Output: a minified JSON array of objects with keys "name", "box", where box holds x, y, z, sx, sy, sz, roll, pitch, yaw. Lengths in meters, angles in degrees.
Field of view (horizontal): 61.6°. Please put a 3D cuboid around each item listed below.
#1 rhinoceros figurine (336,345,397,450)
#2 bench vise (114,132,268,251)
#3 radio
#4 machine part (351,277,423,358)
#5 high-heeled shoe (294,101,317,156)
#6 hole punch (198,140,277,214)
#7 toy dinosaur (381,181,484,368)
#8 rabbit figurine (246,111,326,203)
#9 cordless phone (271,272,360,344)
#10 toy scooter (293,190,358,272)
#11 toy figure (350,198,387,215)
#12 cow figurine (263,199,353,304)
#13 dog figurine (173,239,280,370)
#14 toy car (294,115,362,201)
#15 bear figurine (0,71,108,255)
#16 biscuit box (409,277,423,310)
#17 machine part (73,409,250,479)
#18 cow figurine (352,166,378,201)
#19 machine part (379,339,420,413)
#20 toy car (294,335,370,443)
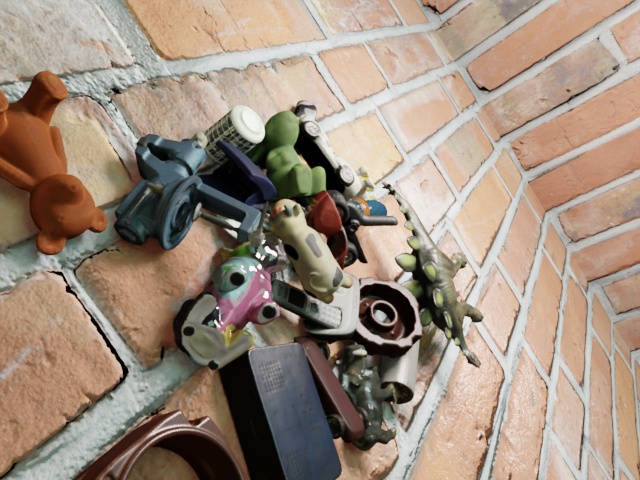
[{"name":"rhinoceros figurine","box":[0.077,0.290,0.996,0.112,0.073,0.190,17,54,-32]},{"name":"bench vise","box":[-0.187,-0.063,0.829,0.241,0.128,0.224,23,46,6]},{"name":"radio","box":[-0.058,0.277,0.826,0.131,0.073,0.229,-1,68,-53]},{"name":"machine part","box":[0.124,0.159,1.103,0.179,0.056,0.179,12,46,-13]},{"name":"high-heeled shoe","box":[-0.078,-0.255,1.221,0.145,0.086,0.249,3,39,-17]},{"name":"hole punch","box":[-0.139,-0.113,0.964,0.142,0.092,0.116,42,27,24]},{"name":"toy dinosaur","box":[0.261,0.078,1.240,0.198,0.105,0.471,-12,77,-55]},{"name":"rabbit figurine","box":[-0.073,-0.163,1.057,0.121,0.159,0.170,-7,90,-56]},{"name":"cordless phone","box":[-0.017,0.102,1.004,0.184,0.089,0.147,31,43,-25]},{"name":"toy scooter","box":[-0.002,-0.003,1.041,0.075,0.135,0.183,48,-23,54]},{"name":"toy figure","box":[0.095,-0.060,1.189,0.064,0.057,0.154,39,23,30]},{"name":"cow figurine","box":[-0.030,0.014,0.936,0.195,0.085,0.127,60,12,19]},{"name":"dog figurine","box":[-0.141,0.082,0.846,0.108,0.191,0.219,44,3,-17]},{"name":"toy car","box":[0.005,-0.165,1.100,0.201,0.073,0.056,53,49,-1]},{"name":"bear figurine","box":[-0.348,-0.092,0.680,0.196,0.132,0.120,54,41,2]},{"name":"biscuit box","box":[0.233,0.136,1.312,0.062,0.059,0.202,59,34,-3]},{"name":"machine part","box":[-0.177,0.321,0.627,0.201,0.087,0.201,59,33,-1]},{"name":"cow figurine","box":[0.088,-0.099,1.275,0.167,0.098,0.068,62,8,-60]},{"name":"machine part","box":[0.167,0.251,1.128,0.079,0.079,0.243,44,37,-23]},{"name":"toy car","box":[0.009,0.255,0.927,0.089,0.053,0.202,3,45,-51]}]
